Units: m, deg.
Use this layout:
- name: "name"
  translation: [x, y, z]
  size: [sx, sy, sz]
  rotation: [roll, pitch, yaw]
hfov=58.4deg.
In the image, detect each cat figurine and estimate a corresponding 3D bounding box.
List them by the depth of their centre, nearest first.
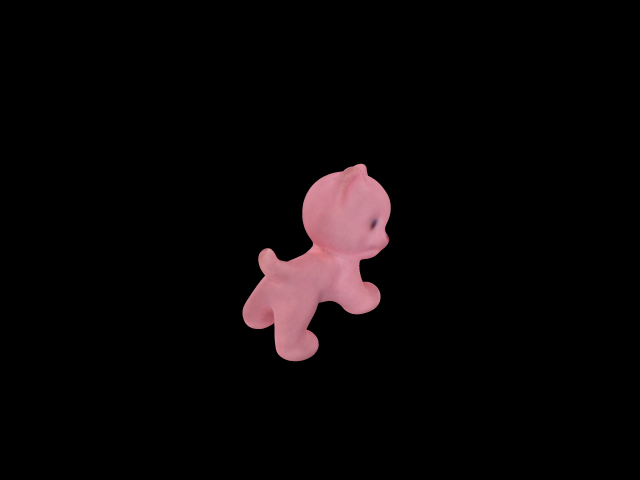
- name: "cat figurine"
  translation: [0.004, 0.001, 0.400]
  size: [0.067, 0.118, 0.128]
  rotation: [29, 46, 33]
